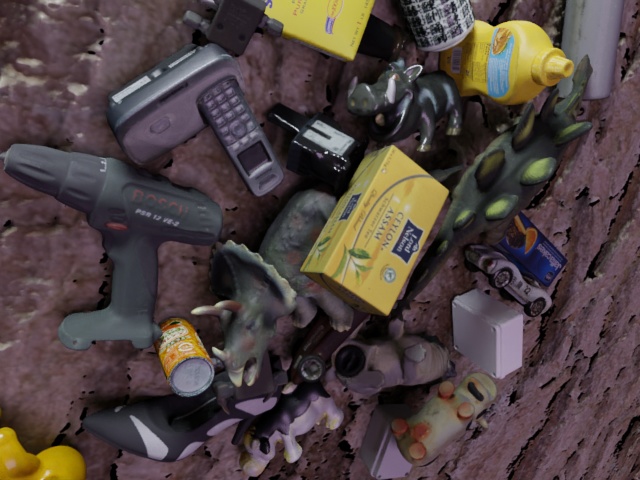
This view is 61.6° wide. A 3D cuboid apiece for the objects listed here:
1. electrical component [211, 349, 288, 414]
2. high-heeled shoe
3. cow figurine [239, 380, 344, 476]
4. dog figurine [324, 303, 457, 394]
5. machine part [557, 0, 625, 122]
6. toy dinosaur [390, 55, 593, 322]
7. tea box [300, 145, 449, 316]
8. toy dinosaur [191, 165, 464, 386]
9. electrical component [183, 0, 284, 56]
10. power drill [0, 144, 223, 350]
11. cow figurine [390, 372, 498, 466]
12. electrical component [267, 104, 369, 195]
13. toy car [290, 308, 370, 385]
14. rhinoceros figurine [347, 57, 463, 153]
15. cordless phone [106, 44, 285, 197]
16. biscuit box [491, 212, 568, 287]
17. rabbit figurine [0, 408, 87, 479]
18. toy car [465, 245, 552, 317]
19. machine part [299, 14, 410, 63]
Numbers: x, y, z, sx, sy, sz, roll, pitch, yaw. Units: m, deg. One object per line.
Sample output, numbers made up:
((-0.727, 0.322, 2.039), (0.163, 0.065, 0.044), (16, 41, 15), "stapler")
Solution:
((-0.095, 0.177, 0.692), (0.102, 0.045, 0.078), (-14, 79, -26), "electrical component")
((-0.163, 0.203, 0.702), (0.248, 0.086, 0.145), (19, 98, -37), "high-heeled shoe")
((-0.056, 0.268, 0.788), (0.167, 0.068, 0.098), (-34, 116, -15), "cow figurine")
((0.113, 0.198, 0.839), (0.172, 0.121, 0.190), (-18, 143, 17), "dog figurine")
((0.394, -0.293, 0.782), (0.079, 0.079, 0.242), (-15, 115, -21), "machine part")
((0.235, -0.073, 0.707), (0.471, 0.105, 0.198), (-53, 168, -7), "toy dinosaur")
((0.064, -0.010, 0.617), (0.098, 0.068, 0.169), (33, 74, -20), "tea box")
((0.005, -0.005, 0.685), (0.405, 0.131, 0.192), (-50, 125, -8), "toy dinosaur")
((-0.086, -0.220, 0.544), (0.094, 0.021, 0.063), (20, 133, -22), "electrical component")
((-0.233, 0.013, 0.593), (0.232, 0.086, 0.207), (8, 99, -32), "power drill")
((0.207, 0.284, 0.858), (0.195, 0.086, 0.127), (-34, 144, -15), "cow figurine")
((-0.009, -0.114, 0.646), (0.075, 0.119, 0.047), (-58, 171, -39), "electrical component")
((0.025, 0.118, 0.756), (0.202, 0.089, 0.053), (-45, 102, -2), "toy car")
((0.110, -0.167, 0.662), (0.190, 0.073, 0.112), (-21, 121, -41), "rhinoceros figurine")
((-0.128, -0.105, 0.591), (0.146, 0.089, 0.184), (-37, 127, -10), "cordless phone")
((0.325, 0.002, 0.879), (0.202, 0.059, 0.063), (34, 93, -34), "biscuit box")
((-0.339, 0.268, 0.610), (0.173, 0.163, 0.122), (32, 82, -51), "rabbit figurine")
((0.313, 0.067, 0.892), (0.201, 0.074, 0.056), (34, 96, -34), "toy car")
((0.041, -0.250, 0.643), (0.139, 0.039, 0.084), (5, 100, -27), "machine part")
